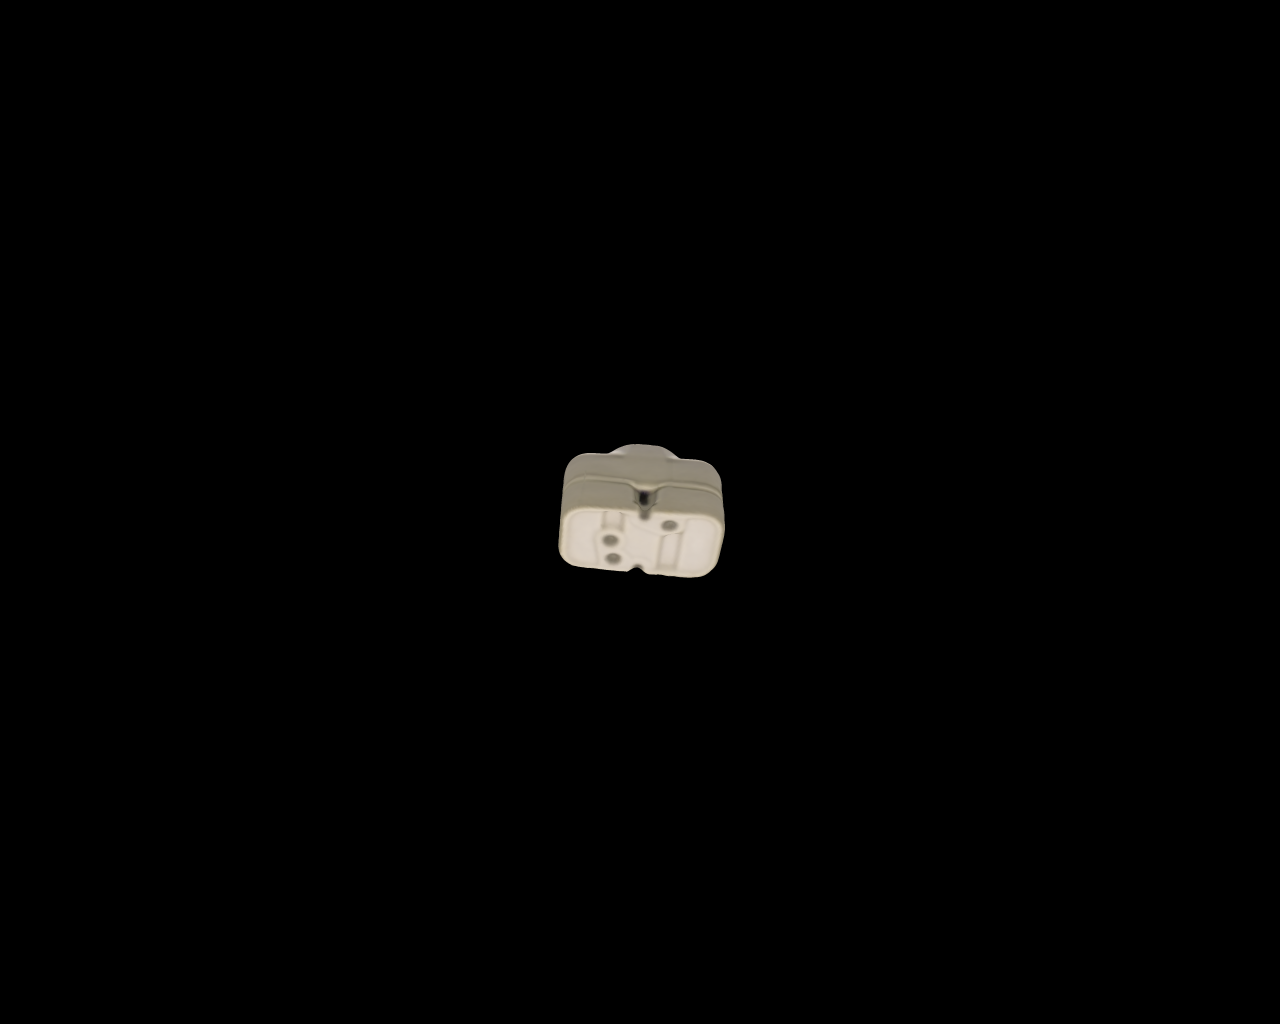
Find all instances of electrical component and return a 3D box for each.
[{"bbox_3d":[0.001,-0.003,0.650,0.095,0.053,0.059,4,44,-4],"label":"electrical component"}]
